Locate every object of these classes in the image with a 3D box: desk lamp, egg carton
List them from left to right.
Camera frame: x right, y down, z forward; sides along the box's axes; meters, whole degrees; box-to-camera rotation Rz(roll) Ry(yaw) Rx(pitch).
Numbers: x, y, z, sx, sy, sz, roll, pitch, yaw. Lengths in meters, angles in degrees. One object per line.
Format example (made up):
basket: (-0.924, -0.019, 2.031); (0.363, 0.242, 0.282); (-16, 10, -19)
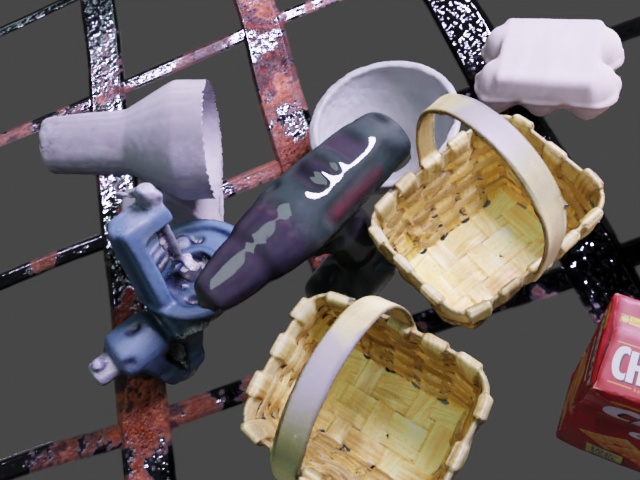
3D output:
desk lamp: (-0.178, -0.070, 0.620); (0.203, 0.214, 0.118); (-10, 63, 12)
egg carton: (0.251, -0.188, 0.631); (0.150, 0.069, 0.107); (8, 68, 20)

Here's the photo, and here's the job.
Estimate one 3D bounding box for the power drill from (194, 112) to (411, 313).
power drill: (0.005, 0.002, 0.534); (0.075, 0.209, 0.230); (33, 78, 27)

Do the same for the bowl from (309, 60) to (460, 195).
bowl: (0.076, -0.115, 0.645); (0.167, 0.075, 0.167); (-7, 64, 14)

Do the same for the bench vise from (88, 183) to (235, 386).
bench vise: (-0.145, 0.052, 0.548); (0.121, 0.220, 0.207); (18, 72, 24)
